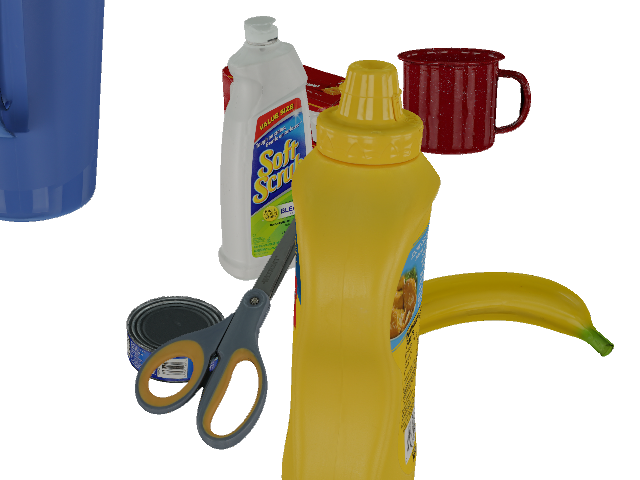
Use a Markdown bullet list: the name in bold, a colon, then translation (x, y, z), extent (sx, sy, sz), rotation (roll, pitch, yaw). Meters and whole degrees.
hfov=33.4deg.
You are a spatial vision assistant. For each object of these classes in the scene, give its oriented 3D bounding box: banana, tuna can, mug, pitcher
- **banana**: translation (0.121, 0.052, 0.802), extent (0.197, 0.037, 0.069), rotation (2, 34, -10)
- **tuna can**: translation (-0.126, 0.086, 0.930), extent (0.086, 0.034, 0.086), rotation (4, 31, -3)
- **mug**: translation (0.126, -0.123, 0.939), extent (0.117, 0.081, 0.093), rotation (3, 18, 12)
- **pitcher**: translation (-0.223, -0.136, 0.780), extent (0.145, 0.243, 0.148), rotation (27, 34, 36)

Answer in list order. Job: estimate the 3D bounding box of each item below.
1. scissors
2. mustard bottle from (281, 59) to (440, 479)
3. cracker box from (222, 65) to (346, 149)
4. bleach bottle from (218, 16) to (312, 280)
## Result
- **scissors**: translation (-0.065, 0.049, 0.728), extent (0.096, 0.201, 0.016), rotation (3, -38, 8)
- **mustard bottle**: translation (0.016, 0.022, 0.437), extent (0.058, 0.192, 0.096), rotation (8, 25, 11)
- **cracker box**: translation (-0.032, -0.098, 1.265), extent (0.164, 0.214, 0.072), rotation (22, 41, 30)
- **bleach bottle**: translation (-0.058, -0.091, 1.041), extent (0.102, 0.251, 0.068), rotation (-16, 31, -24)
